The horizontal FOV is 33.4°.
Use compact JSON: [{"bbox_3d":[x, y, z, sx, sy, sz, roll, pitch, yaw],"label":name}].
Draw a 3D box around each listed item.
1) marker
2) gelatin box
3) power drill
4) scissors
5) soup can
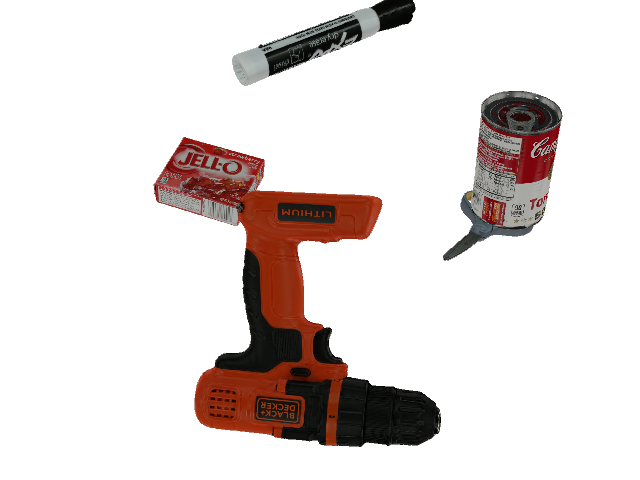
[{"bbox_3d":[0.005,-0.121,0.638,0.121,0.020,0.020,-25,9,-19],"label":"marker"},{"bbox_3d":[-0.109,-0.060,1.048,0.089,0.073,0.030,17,-41,9],"label":"gelatin box"},{"bbox_3d":[0.002,0.058,0.793,0.184,0.187,0.057,4,0,5],"label":"power drill"},{"bbox_3d":[0.166,-0.020,1.192,0.201,0.016,0.096,-14,40,-45],"label":"scissors"},{"bbox_3d":[0.168,-0.069,0.926,0.068,0.102,0.068,1,37,-1],"label":"soup can"}]
